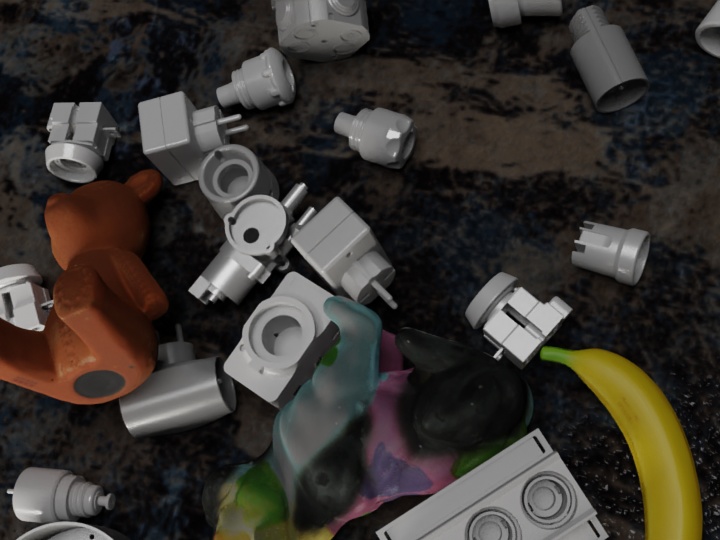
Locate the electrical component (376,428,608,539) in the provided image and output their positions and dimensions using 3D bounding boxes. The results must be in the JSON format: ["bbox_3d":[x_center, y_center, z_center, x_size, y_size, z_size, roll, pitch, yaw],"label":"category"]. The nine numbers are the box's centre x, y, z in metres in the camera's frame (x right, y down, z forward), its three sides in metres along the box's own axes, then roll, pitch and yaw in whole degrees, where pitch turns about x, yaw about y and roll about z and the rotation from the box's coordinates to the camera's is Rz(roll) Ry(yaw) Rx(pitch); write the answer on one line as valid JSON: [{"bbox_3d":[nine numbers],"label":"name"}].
[{"bbox_3d":[0.083,0.167,0.685,0.121,0.063,0.078,-32,81,-3],"label":"electrical component"}]

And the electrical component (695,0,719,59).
[{"bbox_3d":[0.286,-0.197,0.812,0.044,0.044,0.065,21,73,19],"label":"electrical component"}]

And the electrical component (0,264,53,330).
[{"bbox_3d":[-0.275,0.028,0.864,0.066,0.048,0.055,-20,76,6],"label":"electrical component"}]

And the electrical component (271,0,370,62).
[{"bbox_3d":[-0.031,-0.207,0.869,0.080,0.080,0.051,-9,75,10],"label":"electrical component"}]

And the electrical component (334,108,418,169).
[{"bbox_3d":[0.010,-0.107,0.844,0.062,0.043,0.043,21,77,20],"label":"electrical component"}]

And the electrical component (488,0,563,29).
[{"bbox_3d":[0.130,-0.218,0.853,0.055,0.045,0.045,-10,69,10],"label":"electrical component"}]

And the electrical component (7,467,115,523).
[{"bbox_3d":[-0.221,0.170,0.804,0.078,0.040,0.040,2,72,14],"label":"electrical component"}]

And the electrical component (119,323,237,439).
[{"bbox_3d":[-0.140,0.080,0.814,0.077,0.043,0.079,-17,68,7],"label":"electrical component"}]

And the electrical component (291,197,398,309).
[{"bbox_3d":[0.000,0.000,0.787,0.047,0.083,0.075,-43,67,-4],"label":"electrical component"}]

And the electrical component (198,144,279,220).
[{"bbox_3d":[-0.097,-0.068,0.853,0.055,0.047,0.055,-4,70,12],"label":"electrical component"}]

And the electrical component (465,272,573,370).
[{"bbox_3d":[0.109,0.035,0.771,0.055,0.048,0.066,41,84,15],"label":"electrical component"}]

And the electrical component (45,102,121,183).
[{"bbox_3d":[-0.235,-0.107,0.901,0.066,0.048,0.055,1,64,14],"label":"electrical component"}]

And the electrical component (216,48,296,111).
[{"bbox_3d":[-0.087,-0.151,0.882,0.062,0.048,0.048,-18,68,15],"label":"electrical component"}]

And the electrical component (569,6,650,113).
[{"bbox_3d":[0.185,-0.166,0.823,0.043,0.043,0.081,-22,68,5],"label":"electrical component"}]

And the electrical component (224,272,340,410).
[{"bbox_3d":[-0.053,0.053,0.796,0.050,0.055,0.089,31,81,21],"label":"electrical component"}]

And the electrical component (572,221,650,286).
[{"bbox_3d":[0.181,-0.013,0.774,0.046,0.040,0.040,17,76,24],"label":"electrical component"}]

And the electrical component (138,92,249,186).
[{"bbox_3d":[-0.129,-0.110,0.865,0.077,0.065,0.047,-14,69,8],"label":"electrical component"}]
